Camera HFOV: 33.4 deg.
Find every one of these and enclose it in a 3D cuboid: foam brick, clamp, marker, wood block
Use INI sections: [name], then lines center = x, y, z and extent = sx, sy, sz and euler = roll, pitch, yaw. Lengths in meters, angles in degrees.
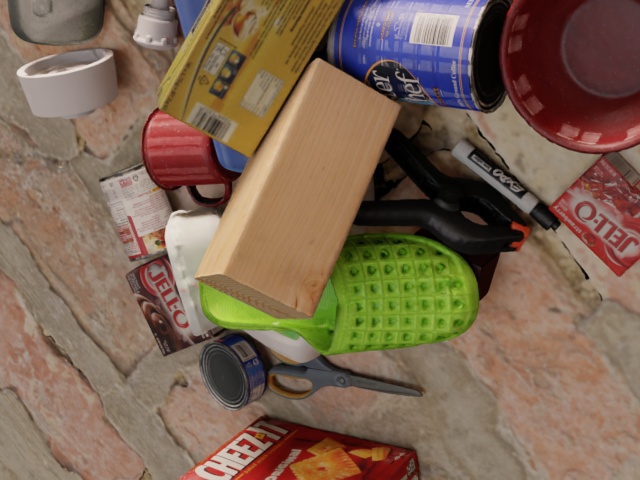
[foam brick]
center = 0.126, 0.024, 1.034
extent = 0.078, 0.051, 0.053
euler = 26, 121, 24
[clamp]
center = 0.113, -0.042, 0.997
extent = 0.171, 0.120, 0.039
euler = 18, 149, -5
[marker]
center = 0.174, -0.050, 0.992
extent = 0.121, 0.020, 0.020
euler = 41, 126, 13
[wood block]
center = -0.019, -0.042, 0.939
extent = 0.090, 0.206, 0.090
euler = 27, 166, -18

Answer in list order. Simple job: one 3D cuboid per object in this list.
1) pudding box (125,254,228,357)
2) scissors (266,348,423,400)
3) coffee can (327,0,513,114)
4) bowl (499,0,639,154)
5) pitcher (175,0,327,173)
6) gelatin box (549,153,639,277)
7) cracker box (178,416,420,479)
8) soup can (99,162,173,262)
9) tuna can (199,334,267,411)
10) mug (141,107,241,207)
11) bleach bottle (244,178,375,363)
[pudding box]
center = -0.170, 0.072, 1.263
extent = 0.090, 0.039, 0.113
euler = -23, 95, 38
[scissors]
center = 0.015, 0.136, 1.179
extent = 0.202, 0.016, 0.096
euler = -11, 103, 37
[coffee can]
center = 0.091, -0.171, 0.944
extent = 0.140, 0.102, 0.103
euler = 12, 115, 30
[bowl]
center = 0.233, -0.155, 0.884
extent = 0.162, 0.055, 0.162
euler = 14, 116, 29
[pitcher]
center = -0.058, -0.194, 1.028
extent = 0.149, 0.144, 0.243
euler = 24, 130, 58
[gelatin box]
center = 0.259, -0.023, 0.938
extent = 0.089, 0.030, 0.073
euler = 47, 128, 9
[cracker box]
center = -0.021, 0.271, 1.166
extent = 0.214, 0.163, 0.072
euler = 7, 111, 32
[soup can]
center = -0.205, -0.034, 1.225
extent = 0.069, 0.068, 0.102
euler = -13, 101, 37
[tuna can]
center = -0.101, 0.154, 1.244
extent = 0.086, 0.033, 0.086
euler = 21, 121, 40
[mug]
center = -0.127, -0.088, 1.139
extent = 0.082, 0.093, 0.117
euler = 0, 115, 29
[bleach bottle]
center = -0.007, 0.001, 1.111
extent = 0.103, 0.067, 0.251
euler = 30, 121, 23
